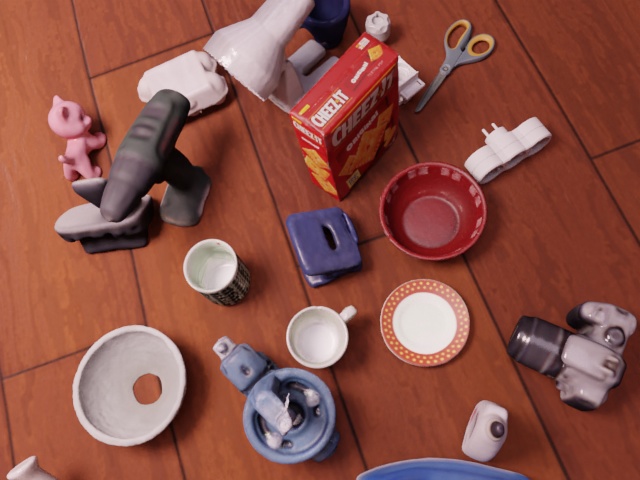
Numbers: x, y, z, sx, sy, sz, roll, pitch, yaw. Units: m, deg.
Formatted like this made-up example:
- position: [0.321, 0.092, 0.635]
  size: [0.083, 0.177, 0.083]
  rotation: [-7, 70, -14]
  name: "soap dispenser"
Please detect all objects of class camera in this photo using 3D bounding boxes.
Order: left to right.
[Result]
- position: [0.336, 0.140, 0.776]
  size: [0.136, 0.101, 0.143]
  rotation: [24, 75, 14]
  name: "camera"

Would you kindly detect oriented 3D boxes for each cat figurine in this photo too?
- position: [-0.422, -0.178, 0.972]
  size: [0.067, 0.118, 0.128]
  rotation: [-4, 70, 6]
  name: "cat figurine"

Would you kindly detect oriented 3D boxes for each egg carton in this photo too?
- position: [-0.240, -0.264, 1.006]
  size: [0.150, 0.069, 0.107]
  rotation: [-26, 70, -3]
  name: "egg carton"

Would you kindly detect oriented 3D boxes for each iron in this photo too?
- position: [0.167, 0.333, 0.707]
  size: [0.258, 0.141, 0.119]
  rotation: [10, 72, 10]
  name: "iron"

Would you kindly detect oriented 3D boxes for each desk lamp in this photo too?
- position: [-0.067, -0.298, 0.920]
  size: [0.117, 0.214, 0.203]
  rotation: [42, 80, 18]
  name: "desk lamp"

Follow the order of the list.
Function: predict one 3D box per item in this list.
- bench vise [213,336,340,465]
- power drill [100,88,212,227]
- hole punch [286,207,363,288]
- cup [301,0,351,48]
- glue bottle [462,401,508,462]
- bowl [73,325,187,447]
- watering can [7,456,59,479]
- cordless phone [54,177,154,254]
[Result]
- position: [-0.074, 0.209, 0.738]
  size: [0.207, 0.220, 0.121]
  rotation: [23, 75, 14]
  name: "bench vise"
- position: [-0.241, -0.100, 0.874]
  size: [0.075, 0.208, 0.230]
  rotation: [9, 72, 11]
  name: "power drill"
- position: [0.008, 0.003, 0.870]
  size: [0.101, 0.091, 0.108]
  rotation: [-21, 69, -1]
  name: "hole punch"
- position: [-0.001, -0.378, 1.004]
  size: [0.118, 0.095, 0.091]
  rotation: [-22, 69, -1]
  name: "cup"
- position: [0.212, 0.238, 0.718]
  size: [0.037, 0.173, 0.078]
  rotation: [17, 73, 13]
  name: "glue bottle"
- position: [-0.265, 0.213, 0.838]
  size: [0.167, 0.075, 0.167]
  rotation: [-2, 70, 6]
  name: "bowl"
- position: [-0.344, 0.365, 0.730]
  size: [0.172, 0.194, 0.101]
  rotation: [33, 78, 17]
  name: "watering can"
- position: [-0.351, -0.053, 0.883]
  size: [0.147, 0.185, 0.094]
  rotation: [-12, 69, 3]
  name: "cordless phone"
